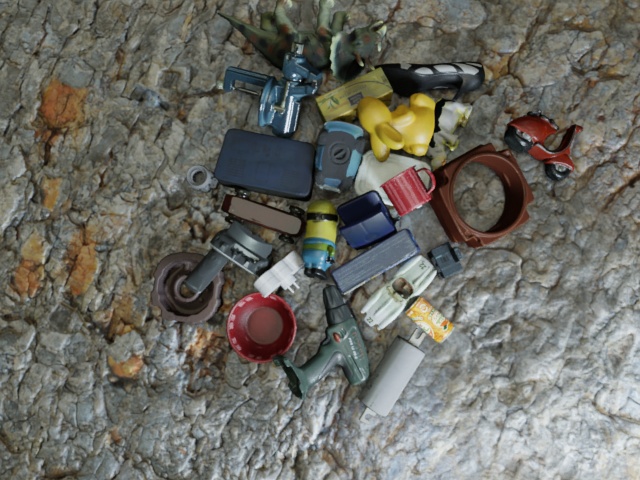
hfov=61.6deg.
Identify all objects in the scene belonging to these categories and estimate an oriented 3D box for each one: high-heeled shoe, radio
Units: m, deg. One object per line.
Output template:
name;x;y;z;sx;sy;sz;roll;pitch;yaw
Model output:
high-heeled shoe;0.263;-0.405;1.277;0.249;0.086;0.145;27;64;16
radio;-0.124;-0.178;1.275;0.230;0.073;0.131;11;84;3

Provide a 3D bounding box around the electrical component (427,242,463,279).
electrical component;0.283;0.046;1.200;0.048;0.119;0.075;-26;86;1

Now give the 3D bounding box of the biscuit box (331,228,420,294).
biscuit box;0.128;0.048;1.226;0.203;0.059;0.063;-31;82;10

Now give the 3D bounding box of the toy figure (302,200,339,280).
toy figure;0.001;-0.003;1.231;0.082;0.089;0.180;10;72;0

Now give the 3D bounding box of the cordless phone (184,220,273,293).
cordless phone;-0.205;0.062;1.215;0.147;0.088;0.184;34;61;5

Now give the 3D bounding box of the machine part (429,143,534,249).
machine part;0.358;-0.098;1.198;0.201;0.087;0.201;-29;93;-11

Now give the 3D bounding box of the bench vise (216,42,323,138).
bench vise;-0.123;-0.357;1.245;0.241;0.129;0.223;16;128;6

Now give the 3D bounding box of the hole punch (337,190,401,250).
hole punch;0.107;-0.032;1.208;0.142;0.092;0.115;-27;120;13

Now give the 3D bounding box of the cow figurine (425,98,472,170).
cow figurine;0.279;-0.248;1.255;0.098;0.068;0.167;26;83;12

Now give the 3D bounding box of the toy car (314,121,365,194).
toy car;0.047;-0.192;1.248;0.109;0.103;0.161;11;102;7

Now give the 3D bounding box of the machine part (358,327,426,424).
machine part;0.160;0.303;1.204;0.079;0.079;0.243;34;88;6

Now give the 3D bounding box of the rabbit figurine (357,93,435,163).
rabbit figurine;0.158;-0.253;1.203;0.173;0.122;0.162;20;65;-18

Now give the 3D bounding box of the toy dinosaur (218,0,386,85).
toy dinosaur;-0.043;-0.463;1.281;0.405;0.131;0.192;-1;84;10

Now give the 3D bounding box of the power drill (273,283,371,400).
power drill;0.000;0.239;1.198;0.207;0.086;0.232;-28;90;-32

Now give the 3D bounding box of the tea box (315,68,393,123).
tea box;0.080;-0.324;1.262;0.170;0.098;0.068;-27;82;3

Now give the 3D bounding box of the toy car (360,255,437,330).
toy car;0.179;0.119;1.231;0.202;0.056;0.073;-44;83;-2

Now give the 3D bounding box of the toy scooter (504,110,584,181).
toy scooter;0.525;-0.235;1.234;0.184;0.075;0.135;40;88;4

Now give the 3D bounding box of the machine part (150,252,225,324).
machine part;-0.310;0.113;1.267;0.179;0.056;0.179;-1;83;5

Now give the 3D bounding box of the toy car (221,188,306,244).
toy car;-0.132;-0.058;1.273;0.202;0.053;0.089;18;95;2
